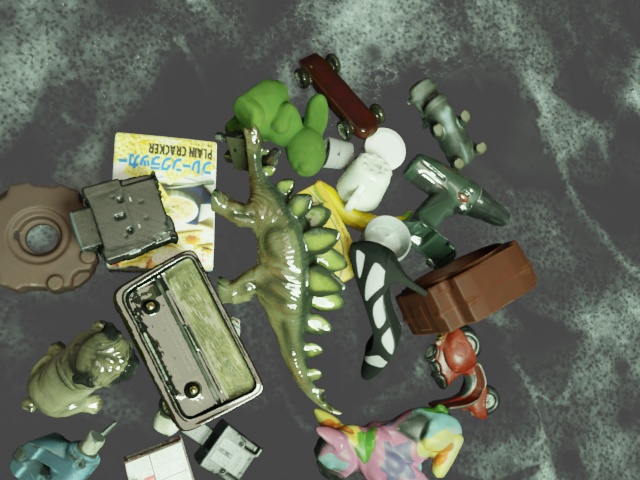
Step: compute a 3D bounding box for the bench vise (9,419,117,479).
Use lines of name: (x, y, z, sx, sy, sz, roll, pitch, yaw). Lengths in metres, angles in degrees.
bench vise: (-0.327, 0.382, 0.720, 0.241, 0.128, 0.223, 39, 78, 11)

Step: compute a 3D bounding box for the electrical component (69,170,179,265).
electrical component: (-0.286, -0.029, 0.782, 0.134, 0.058, 0.115, -20, 84, -18)

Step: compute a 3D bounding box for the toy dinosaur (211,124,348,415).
toy dinosaur: (-0.057, 0.056, 0.841, 0.199, 0.105, 0.470, -6, 100, 7)

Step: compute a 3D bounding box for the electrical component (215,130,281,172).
electrical component: (-0.116, -0.143, 0.875, 0.045, 0.102, 0.078, -47, 132, -40)

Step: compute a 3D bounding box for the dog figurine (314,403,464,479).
dog figurine: (0.096, 0.322, 0.876, 0.219, 0.108, 0.191, 29, 95, -6)

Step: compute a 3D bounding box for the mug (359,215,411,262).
mug: (0.109, 0.024, 0.935, 0.081, 0.107, 0.109, -14, 75, -14)

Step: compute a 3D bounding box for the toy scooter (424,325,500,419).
toy scooter: (0.238, 0.248, 0.960, 0.135, 0.075, 0.183, -22, 92, -19)

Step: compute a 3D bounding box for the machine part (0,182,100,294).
machine part: (-0.419, -0.003, 0.807, 0.179, 0.056, 0.179, 3, 78, -16)

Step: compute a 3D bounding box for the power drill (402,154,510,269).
power drill: (0.241, -0.046, 0.989, 0.232, 0.086, 0.207, 37, 58, -4)

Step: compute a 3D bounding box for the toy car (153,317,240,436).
toy car: (-0.186, 0.206, 0.832, 0.056, 0.073, 0.202, 37, 72, -5)

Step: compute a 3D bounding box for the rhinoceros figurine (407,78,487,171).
rhinoceros figurine: (0.241, -0.222, 1.030, 0.073, 0.112, 0.190, -35, 106, 8)

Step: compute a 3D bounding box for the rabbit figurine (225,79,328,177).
rabbit figurine: (-0.055, -0.184, 0.929, 0.170, 0.121, 0.159, 45, 54, 0)

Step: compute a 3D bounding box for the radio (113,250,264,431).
radio: (-0.189, 0.143, 0.767, 0.131, 0.073, 0.229, -27, 83, -17)

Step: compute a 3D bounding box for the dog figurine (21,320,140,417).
dog figurine: (-0.335, 0.183, 0.728, 0.121, 0.190, 0.172, 44, 72, -6)

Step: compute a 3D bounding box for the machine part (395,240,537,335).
machine part: (0.246, 0.081, 0.923, 0.201, 0.201, 0.087, -24, 86, -20)

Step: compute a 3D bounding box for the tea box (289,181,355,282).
tea box: (-0.002, -0.003, 0.919, 0.098, 0.068, 0.169, -29, 91, -2)

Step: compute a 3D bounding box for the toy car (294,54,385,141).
toy car: (0.033, -0.262, 0.987, 0.089, 0.053, 0.202, -33, 72, -17)

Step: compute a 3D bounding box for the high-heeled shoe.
high-heeled shoe: (0.074, 0.121, 0.886, 0.145, 0.248, 0.086, 30, 29, 8)

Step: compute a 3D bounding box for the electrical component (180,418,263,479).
electrical component: (-0.156, 0.316, 0.828, 0.119, 0.048, 0.075, 46, 69, -16)
